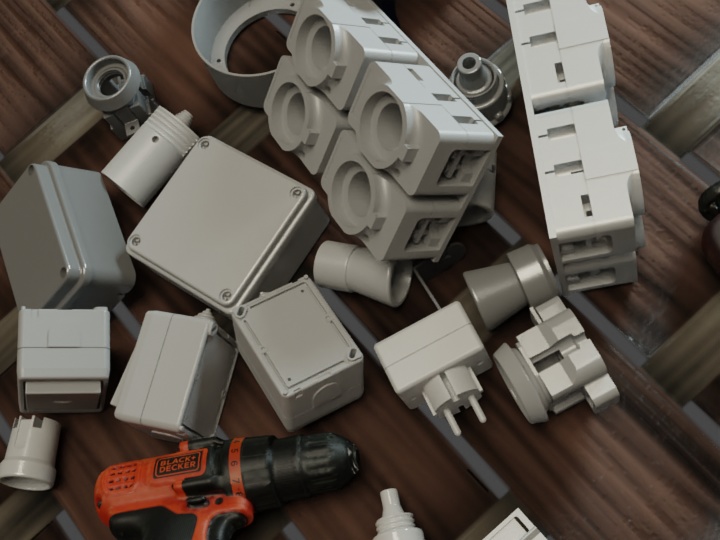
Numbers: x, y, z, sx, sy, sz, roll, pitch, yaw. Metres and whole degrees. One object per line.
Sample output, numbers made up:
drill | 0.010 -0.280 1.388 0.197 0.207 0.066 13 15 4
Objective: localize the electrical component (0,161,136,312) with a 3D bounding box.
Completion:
electrical component | -0.227 -0.017 0.817 0.078 0.057 0.113 -42 60 31

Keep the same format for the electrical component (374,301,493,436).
electrical component | 0.058 0.074 0.722 0.066 0.047 0.076 -28 64 3

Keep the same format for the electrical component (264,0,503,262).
electrical component | 0.005 -0.104 0.753 0.186 0.060 0.105 54 132 37

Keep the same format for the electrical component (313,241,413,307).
electrical component | 0.000 0.000 0.773 0.065 0.044 0.044 10 72 24

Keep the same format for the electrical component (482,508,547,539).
electrical component | 0.079 0.216 0.650 0.121 0.063 0.078 -41 64 -3

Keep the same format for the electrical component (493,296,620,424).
electrical component | 0.124 0.064 0.703 0.057 0.058 0.078 -28 64 0

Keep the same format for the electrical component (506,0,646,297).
electrical component | 0.148 -0.090 0.731 0.060 0.105 0.186 -11 66 11

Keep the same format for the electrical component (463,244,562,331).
electrical component | 0.104 0.011 0.736 0.055 0.045 0.045 -24 64 5

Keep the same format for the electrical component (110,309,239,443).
electrical component | -0.130 0.071 0.768 0.061 0.061 0.096 8 71 18

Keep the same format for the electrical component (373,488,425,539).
electrical component | 0.024 0.173 0.699 0.035 0.035 0.061 -16 63 9

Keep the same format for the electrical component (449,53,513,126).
electrical component | 0.085 -0.136 0.790 0.048 0.062 0.048 -6 68 14

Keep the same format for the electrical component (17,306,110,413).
electrical component | -0.215 0.072 0.778 0.062 0.096 0.061 1 65 -16

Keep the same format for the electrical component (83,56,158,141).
electrical component | -0.194 -0.142 0.875 0.048 0.055 0.066 -20 65 7

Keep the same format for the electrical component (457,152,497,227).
electrical component | 0.071 -0.061 0.770 0.055 0.055 0.047 -4 72 14

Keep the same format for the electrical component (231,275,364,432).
electrical component | -0.046 0.055 0.748 0.062 0.061 0.096 -25 57 -17

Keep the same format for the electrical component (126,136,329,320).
electrical component | -0.098 -0.028 0.802 0.109 0.056 0.108 29 79 24

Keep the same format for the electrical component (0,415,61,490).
electrical component | -0.240 0.134 0.787 0.040 0.040 0.046 -3 62 15

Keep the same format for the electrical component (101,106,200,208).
electrical component | -0.162 -0.094 0.853 0.043 0.043 0.081 36 82 25
